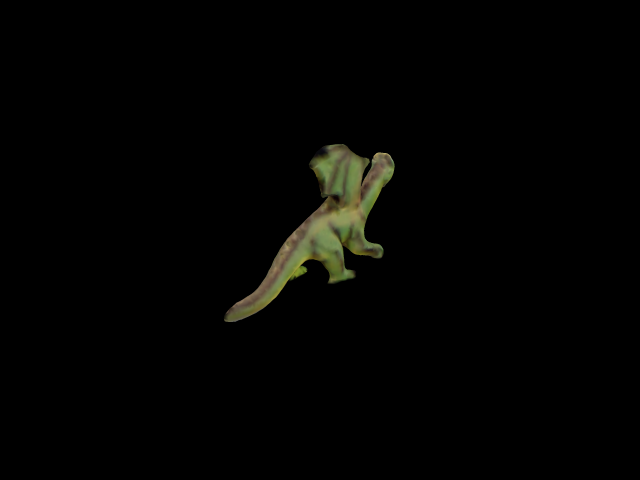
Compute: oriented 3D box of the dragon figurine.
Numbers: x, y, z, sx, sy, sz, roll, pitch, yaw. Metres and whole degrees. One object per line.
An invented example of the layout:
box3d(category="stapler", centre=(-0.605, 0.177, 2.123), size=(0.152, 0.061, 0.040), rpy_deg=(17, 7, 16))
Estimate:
box3d(category="dragon figurine", centre=(0.003, -0.043, 0.850), size=(0.123, 0.238, 0.416), rpy_deg=(21, 35, 35))
